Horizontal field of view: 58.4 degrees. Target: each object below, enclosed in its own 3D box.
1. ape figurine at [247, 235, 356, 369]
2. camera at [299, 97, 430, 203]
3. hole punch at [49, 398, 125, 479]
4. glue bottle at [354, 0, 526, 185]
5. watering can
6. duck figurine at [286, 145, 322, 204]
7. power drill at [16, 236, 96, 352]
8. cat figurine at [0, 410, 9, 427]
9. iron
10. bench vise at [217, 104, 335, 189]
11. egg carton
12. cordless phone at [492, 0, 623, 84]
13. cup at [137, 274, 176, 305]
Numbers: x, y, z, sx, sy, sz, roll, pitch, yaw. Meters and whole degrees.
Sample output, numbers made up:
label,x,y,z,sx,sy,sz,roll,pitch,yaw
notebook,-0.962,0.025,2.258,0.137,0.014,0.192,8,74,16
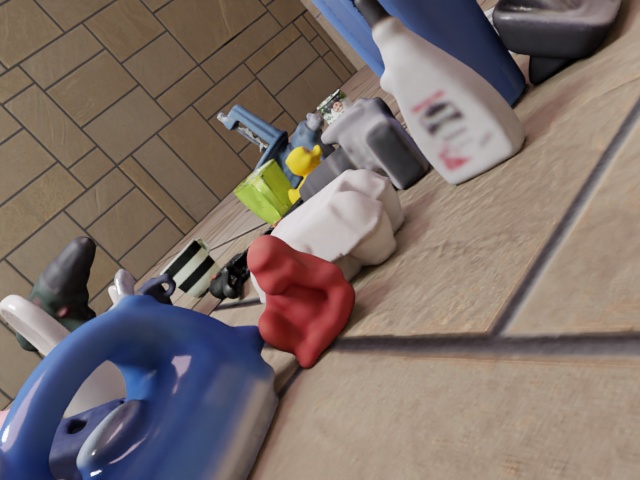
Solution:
label,x,y,z,sx,sy,sz,roll,pitch,yaw
ape figurine,-0.020,0.036,0.427,0.077,0.092,0.076,-36,14,28
camera,0.038,-0.090,0.653,0.137,0.101,0.143,-40,13,12
hole punch,-0.206,0.183,0.508,0.101,0.091,0.108,-45,13,-12
glue bottle,0.086,-0.127,0.462,0.078,0.173,0.037,-30,17,43
watering can,-0.256,0.125,0.616,0.100,0.194,0.173,-33,16,36
duck figurine,-0.020,-0.108,0.929,0.105,0.086,0.077,-46,13,-18
power drill,-0.354,0.126,0.880,0.229,0.208,0.075,-37,14,22
cat figurine,-0.367,0.248,0.722,0.127,0.118,0.067,-26,20,51
iron,-0.128,0.124,0.346,0.118,0.141,0.258,-36,14,27
bench vise,-0.085,-0.201,1.130,0.207,0.220,0.121,-38,13,19
egg carton,0.005,0.002,0.520,0.150,0.069,0.107,-35,14,29
cordless phone,0.197,-0.260,0.540,0.094,0.185,0.148,-30,18,44
cup,-0.231,0.108,0.828,0.117,0.095,0.091,-38,13,18
